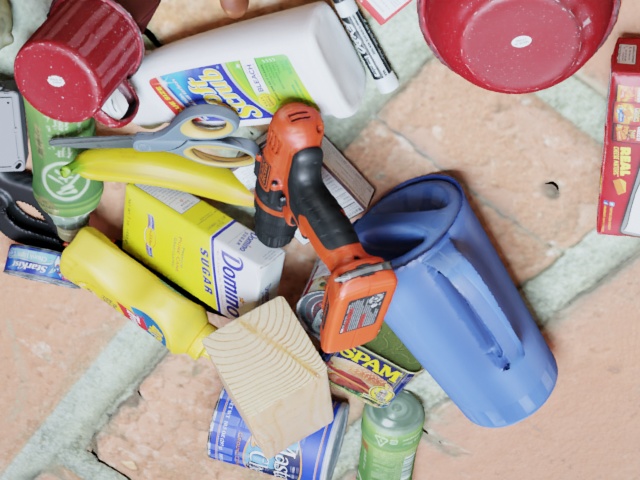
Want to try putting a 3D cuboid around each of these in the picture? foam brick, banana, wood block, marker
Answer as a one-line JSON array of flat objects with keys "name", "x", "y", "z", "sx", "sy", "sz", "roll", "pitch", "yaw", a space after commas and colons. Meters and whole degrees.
[{"name": "foam brick", "x": -0.194, "y": -0.207, "z": 0.957, "sx": 0.078, "sy": 0.051, "sz": 0.053, "roll": 32, "pitch": 132, "yaw": -8}, {"name": "banana", "x": -0.155, "y": -0.063, "z": 1.045, "sx": 0.197, "sy": 0.069, "sz": 0.037, "roll": 6, "pitch": 127, "yaw": -16}, {"name": "wood block", "x": -0.047, "y": 0.145, "z": 1.084, "sx": 0.091, "sy": 0.090, "sz": 0.206, "roll": 57, "pitch": 170, "yaw": 20}, {"name": "marker", "x": 0.034, "y": -0.180, "z": 0.918, "sx": 0.020, "sy": 0.020, "sz": 0.121, "roll": -15, "pitch": 122, "yaw": 30}]

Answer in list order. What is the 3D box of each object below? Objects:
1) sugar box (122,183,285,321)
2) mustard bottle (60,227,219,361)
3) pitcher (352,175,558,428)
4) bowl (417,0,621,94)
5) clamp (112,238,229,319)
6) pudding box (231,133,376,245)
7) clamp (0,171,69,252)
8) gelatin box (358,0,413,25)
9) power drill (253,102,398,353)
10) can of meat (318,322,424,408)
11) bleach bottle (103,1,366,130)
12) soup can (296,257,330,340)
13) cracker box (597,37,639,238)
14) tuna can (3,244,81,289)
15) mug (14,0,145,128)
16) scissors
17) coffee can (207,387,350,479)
[{"name": "sugar box", "x": -0.121, "y": 0.011, "z": 1.080, "sx": 0.176, "sy": 0.048, "sz": 0.093, "roll": 32, "pitch": 135, "yaw": 22}, {"name": "mustard bottle", "x": -0.177, "y": 0.064, "z": 1.103, "sx": 0.191, "sy": 0.058, "sz": 0.096, "roll": 35, "pitch": 162, "yaw": 3}, {"name": "pitcher", "x": 0.134, "y": 0.070, "z": 1.009, "sx": 0.145, "sy": 0.149, "sz": 0.242, "roll": -18, "pitch": 123, "yaw": 31}, {"name": "bowl", "x": 0.156, "y": -0.169, "z": 0.837, "sx": 0.162, "sy": 0.055, "sz": 0.162, "roll": 4, "pitch": 136, "yaw": 3}, {"name": "clamp", "x": -0.166, "y": 0.064, "z": 1.181, "sx": 0.171, "sy": 0.039, "sz": 0.120, "roll": 32, "pitch": 136, "yaw": 4}, {"name": "pudding box", "x": -0.017, "y": -0.058, "z": 1.026, "sx": 0.090, "sy": 0.039, "sz": 0.113, "roll": -30, "pitch": 116, "yaw": 36}, {"name": "clamp", "x": -0.341, "y": -0.059, "z": 1.144, "sx": 0.210, "sy": 0.036, "sz": 0.165, "roll": 30, "pitch": 131, "yaw": -9}, {"name": "gelatin box", "x": 0.058, "y": -0.229, "z": 0.861, "sx": 0.073, "sy": 0.030, "sz": 0.089, "roll": 44, "pitch": 127, "yaw": -16}, {"name": "power drill", "x": -0.006, "y": 0.001, "z": 0.929, "sx": 0.057, "sy": 0.188, "sz": 0.184, "roll": -17, "pitch": 150, "yaw": -19}, {"name": "can of meat", "x": 0.052, "y": 0.125, "z": 1.141, "sx": 0.102, "sy": 0.057, "sz": 0.084, "roll": 28, "pitch": 135, "yaw": -3}, {"name": "bleach bottle", "x": -0.091, "y": -0.141, "z": 0.969, "sx": 0.251, "sy": 0.068, "sz": 0.102, "roll": -8, "pitch": 131, "yaw": 30}, {"name": "soup can", "x": 0.023, "y": 0.044, "z": 1.052, "sx": 0.068, "sy": 0.102, "sz": 0.068, "roll": 10, "pitch": 131, "yaw": 12}, {"name": "cracker box", "x": 0.338, "y": -0.076, "z": 0.858, "sx": 0.214, "sy": 0.072, "sz": 0.164, "roll": 5, "pitch": 131, "yaw": 15}, {"name": "tuna can", "x": -0.303, "y": 0.029, "z": 1.176, "sx": 0.086, "sy": 0.034, "sz": 0.086, "roll": 11, "pitch": 173, "yaw": 1}, {"name": "mug", "x": -0.202, "y": -0.146, "z": 0.921, "sx": 0.093, "sy": 0.081, "sz": 0.117, "roll": -21, "pitch": 120, "yaw": 33}, {"name": "scissors", "x": -0.154, "y": -0.100, "z": 0.973, "sx": 0.201, "sy": 0.016, "sz": 0.096, "roll": 8, "pitch": 151, "yaw": -1}, {"name": "coffee can", "x": -0.047, "y": 0.219, "z": 1.223, "sx": 0.140, "sy": 0.102, "sz": 0.103, "roll": 14, "pitch": 132, "yaw": 9}]
